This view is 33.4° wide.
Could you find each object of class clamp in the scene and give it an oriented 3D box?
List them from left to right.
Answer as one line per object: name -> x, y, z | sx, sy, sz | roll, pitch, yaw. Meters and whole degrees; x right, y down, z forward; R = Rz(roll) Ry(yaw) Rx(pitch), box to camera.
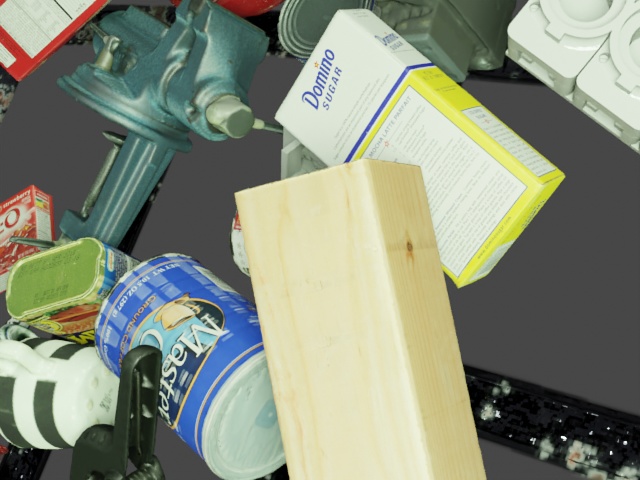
clamp -> -0.125, 0.155, 0.718 | 0.210, 0.036, 0.164 | -17, 95, 53

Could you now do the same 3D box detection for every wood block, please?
wood block -> 0.026, 0.064, 0.635 | 0.090, 0.090, 0.206 | -13, 84, 26

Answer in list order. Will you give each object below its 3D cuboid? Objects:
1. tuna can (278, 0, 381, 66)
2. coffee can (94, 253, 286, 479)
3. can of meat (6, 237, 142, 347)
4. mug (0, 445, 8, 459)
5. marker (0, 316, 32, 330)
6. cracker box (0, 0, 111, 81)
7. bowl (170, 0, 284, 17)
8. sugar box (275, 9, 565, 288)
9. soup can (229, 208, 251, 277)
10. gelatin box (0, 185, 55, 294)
tuna can -> 0.011, -0.174, 0.844 | 0.086, 0.033, 0.086 | -15, 61, 28
coffee can -> -0.076, 0.084, 0.734 | 0.140, 0.102, 0.103 | 33, 88, 40
can of meat -> -0.182, 0.042, 0.837 | 0.102, 0.083, 0.057 | -17, 61, 26
mug -> -0.302, 0.205, 0.846 | 0.117, 0.093, 0.081 | -32, 52, 57
marker -> -0.259, 0.073, 0.917 | 0.121, 0.020, 0.020 | -48, 51, 5
cracker box -> -0.189, -0.251, 0.924 | 0.214, 0.072, 0.164 | -32, 21, 32
bowl -> -0.051, -0.240, 0.890 | 0.162, 0.055, 0.162 | -29, 41, 28
sugar box -> 0.061, -0.062, 0.693 | 0.176, 0.048, 0.093 | 46, 122, 18
soup can -> -0.005, 0.001, 0.749 | 0.102, 0.068, 0.068 | 9, 73, 37
gelatin box -> -0.279, 0.003, 0.957 | 0.089, 0.030, 0.073 | -26, 56, 21
